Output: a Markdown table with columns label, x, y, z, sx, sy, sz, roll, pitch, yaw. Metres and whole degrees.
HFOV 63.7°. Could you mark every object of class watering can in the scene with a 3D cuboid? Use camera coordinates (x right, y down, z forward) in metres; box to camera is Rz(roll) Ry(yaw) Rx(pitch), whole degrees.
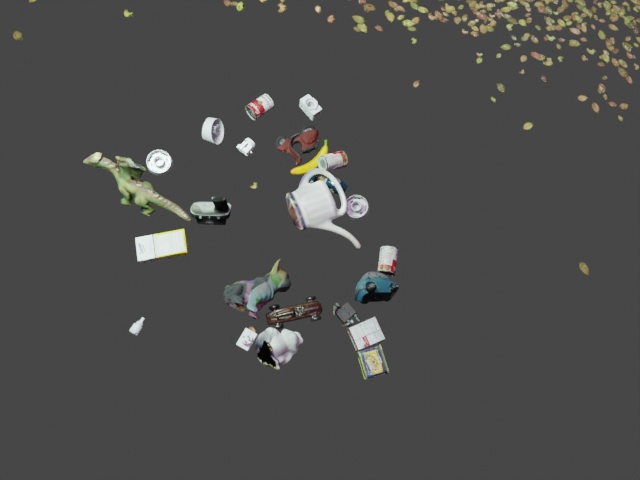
| label | x | y | z | sx | sy | sz | roll | pitch | yaw |
| --- | --- | --- | --- | --- | --- | --- | --- | --- | --- |
| watering can | 0.006 | -0.098 | 1.939 | 0.225 | 0.103 | 0.349 | -22 | 84 | -8 |

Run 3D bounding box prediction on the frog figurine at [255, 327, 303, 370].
| label | x | y | z | sx | sy | sz | roll | pitch | yaw |
| --- | --- | --- | --- | --- | --- | --- | --- | --- | --- |
| frog figurine | -0.141 | 0.358 | 1.771 | 0.137 | 0.121 | 0.162 | 53 | 39 | 1 |

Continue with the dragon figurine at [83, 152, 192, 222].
| label | x | y | z | sx | sy | sz | roll | pitch | yaw |
| --- | --- | --- | --- | --- | --- | --- | --- | --- | --- |
| dragon figurine | -0.649 | -0.202 | 1.843 | 0.411 | 0.238 | 0.124 | 23 | 66 | 4 |
